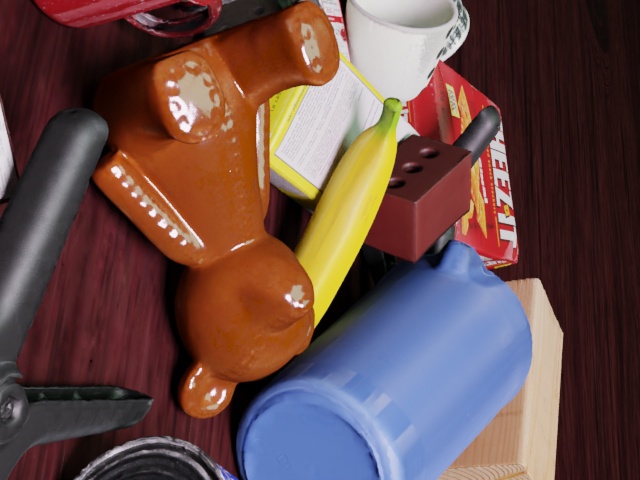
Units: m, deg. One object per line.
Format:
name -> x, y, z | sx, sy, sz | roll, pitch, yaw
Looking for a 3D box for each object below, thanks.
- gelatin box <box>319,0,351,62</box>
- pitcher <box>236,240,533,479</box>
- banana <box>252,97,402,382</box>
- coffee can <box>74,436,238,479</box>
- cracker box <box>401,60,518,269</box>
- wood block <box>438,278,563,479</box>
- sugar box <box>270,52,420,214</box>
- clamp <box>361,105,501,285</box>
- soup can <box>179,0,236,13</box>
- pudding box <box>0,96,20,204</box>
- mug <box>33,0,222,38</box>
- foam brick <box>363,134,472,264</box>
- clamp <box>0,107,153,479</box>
gelatin box -> -0.006, -0.138, 0.789 | 0.073, 0.030, 0.089 | -17, 97, -63
pitcher -> 0.045, 0.112, 0.710 | 0.149, 0.145, 0.242 | 60, 30, 0
banana -> 0.002, 0.002, 0.686 | 0.198, 0.037, 0.069 | -64, 161, -7
coffee can -> -0.051, 0.166, 0.498 | 0.140, 0.103, 0.102 | 50, 39, -47
cracker box -> 0.116, -0.062, 0.969 | 0.213, 0.072, 0.164 | 13, 70, -64
wood block -> 0.162, 0.144, 0.973 | 0.090, 0.091, 0.206 | 59, 33, -37
sugar box -> 0.007, -0.068, 0.738 | 0.093, 0.048, 0.176 | -64, 150, -7
clamp -> 0.082, -0.033, 0.836 | 0.039, 0.120, 0.171 | 10, 80, -50
soup can -> -0.069, -0.194, 0.629 | 0.102, 0.069, 0.068 | 69, 28, -23
pudding box -> -0.168, -0.048, 0.402 | 0.113, 0.039, 0.090 | -20, 101, -63
mug -> -0.095, -0.147, 0.539 | 0.117, 0.082, 0.093 | 51, 38, -46
foam brick -> 0.066, -0.031, 0.754 | 0.078, 0.053, 0.051 | -41, 140, -39
clamp -> -0.131, 0.066, 0.422 | 0.209, 0.036, 0.164 | -56, 148, -44
